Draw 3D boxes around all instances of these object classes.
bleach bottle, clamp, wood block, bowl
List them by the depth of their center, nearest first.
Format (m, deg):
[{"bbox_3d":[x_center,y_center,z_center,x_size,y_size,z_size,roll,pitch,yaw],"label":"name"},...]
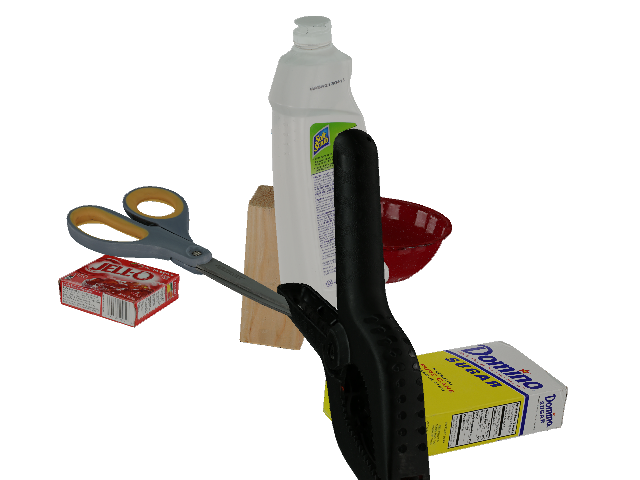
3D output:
[{"bbox_3d":[0.023,0.052,0.607,0.036,0.210,0.165,-3,-43,-19],"label":"clamp"},{"bbox_3d":[0.006,-0.068,0.916,0.102,0.251,0.068,-25,34,-36],"label":"bleach bottle"},{"bbox_3d":[0.055,0.003,1.113,0.162,0.055,0.162,2,20,-1],"label":"bowl"},{"bbox_3d":[-0.057,0.037,1.496,0.090,0.206,0.090,8,22,5],"label":"wood block"}]

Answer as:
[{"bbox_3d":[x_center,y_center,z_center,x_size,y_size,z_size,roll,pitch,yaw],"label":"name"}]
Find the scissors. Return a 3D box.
[{"bbox_3d":[-0.084,0.002,0.753,0.202,0.016,0.096,16,34,19],"label":"scissors"}]

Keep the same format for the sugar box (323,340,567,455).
[{"bbox_3d":[0.101,0.128,0.863,0.176,0.048,0.093,-9,25,-26],"label":"sugar box"}]

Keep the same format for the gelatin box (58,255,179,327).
[{"bbox_3d":[-0.190,0.045,1.010,0.089,0.030,0.073,15,25,23],"label":"gelatin box"}]
